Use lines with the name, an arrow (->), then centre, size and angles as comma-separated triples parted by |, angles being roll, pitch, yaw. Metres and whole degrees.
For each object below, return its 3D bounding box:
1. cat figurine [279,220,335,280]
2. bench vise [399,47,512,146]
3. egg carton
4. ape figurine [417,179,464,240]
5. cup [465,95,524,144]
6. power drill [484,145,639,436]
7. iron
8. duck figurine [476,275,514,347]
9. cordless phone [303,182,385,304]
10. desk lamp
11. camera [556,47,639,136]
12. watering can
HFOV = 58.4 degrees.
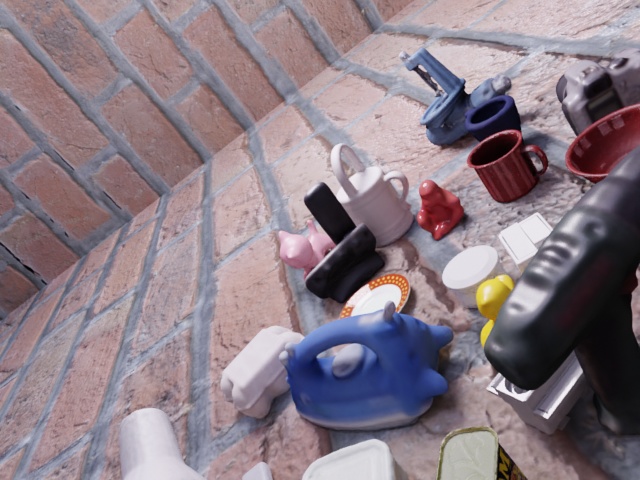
cat figurine -> -0.029, 0.015, 1.100 | 0.067, 0.118, 0.128 | -17, 32, 41
bench vise -> 0.263, -0.301, 1.119 | 0.207, 0.220, 0.121 | -23, 28, 33
egg carton -> -0.085, 0.204, 0.901 | 0.150, 0.069, 0.107 | -47, 25, -19
ape figurine -> 0.192, -0.059, 0.945 | 0.077, 0.092, 0.076 | -18, 31, 39
cup -> 0.309, -0.193, 1.015 | 0.092, 0.095, 0.117 | -42, 23, -8
power drill -> 0.253, 0.060, 0.491 | 0.230, 0.209, 0.075 | -43, 24, -9
iron -> 0.032, 0.156, 0.724 | 0.257, 0.142, 0.119 | -24, 28, 31
duck figurine -> 0.210, 0.087, 0.659 | 0.077, 0.086, 0.105 | -16, 32, 42
cordless phone -> 0.009, 0.004, 0.981 | 0.148, 0.185, 0.094 | -45, 24, -15
desk lamp -> -0.142, 0.294, 0.635 | 0.118, 0.214, 0.203 | -39, 23, 0
camera -> 0.442, -0.249, 0.914 | 0.143, 0.101, 0.136 | -33, 24, 14
watering can -> 0.072, -0.085, 1.037 | 0.172, 0.194, 0.101 | -33, 24, 13
